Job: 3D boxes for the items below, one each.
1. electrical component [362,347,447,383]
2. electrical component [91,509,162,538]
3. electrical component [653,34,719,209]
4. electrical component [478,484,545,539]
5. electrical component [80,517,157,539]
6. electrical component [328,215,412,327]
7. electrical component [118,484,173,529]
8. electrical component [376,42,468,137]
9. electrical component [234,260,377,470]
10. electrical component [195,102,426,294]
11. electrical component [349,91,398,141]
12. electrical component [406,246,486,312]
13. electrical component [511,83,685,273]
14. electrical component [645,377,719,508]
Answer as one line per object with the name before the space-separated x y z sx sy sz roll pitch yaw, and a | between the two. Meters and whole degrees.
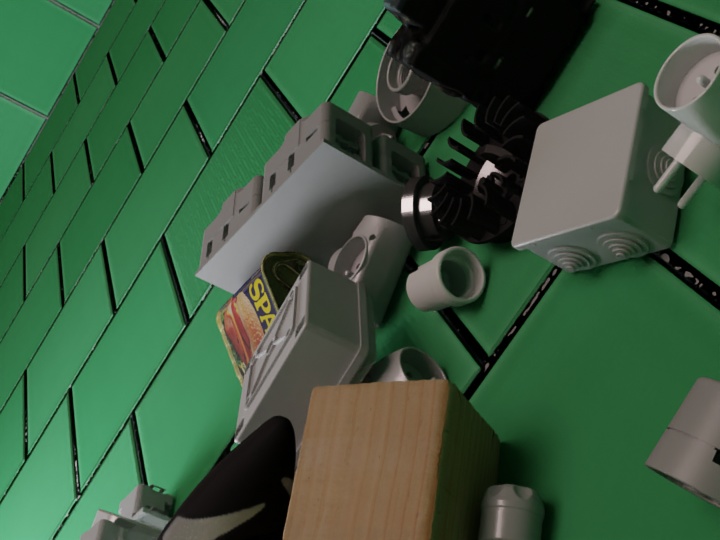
electrical component | 0.021 0.104 0.719 0.077 0.043 0.079 -46 31 30
electrical component | -0.181 0.243 0.894 0.054 0.095 0.059 -8 59 58
electrical component | 0.182 -0.068 0.552 0.079 0.077 0.043 -56 27 14
electrical component | 0.081 0.149 0.583 0.035 0.035 0.061 -25 47 51
electrical component | -0.161 0.243 0.829 0.079 0.121 0.063 -40 32 38
electrical component | 0.000 0.000 0.849 0.079 0.044 0.077 5 70 60
electrical component | -0.202 0.237 0.997 0.081 0.042 0.063 -44 30 32
electrical component | 0.059 -0.161 0.898 0.099 0.064 0.099 -27 57 53
electrical component | -0.039 0.065 0.761 0.108 0.056 0.108 -59 13 20
electrical component | -0.042 -0.046 0.899 0.186 0.105 0.060 -42 33 36
electrical component | 0.008 -0.111 0.940 0.077 0.043 0.079 -62 27 1
electrical component | 0.058 0.008 0.747 0.046 0.040 0.040 -27 44 58
electrical component | 0.144 -0.051 0.636 0.100 0.048 0.099 -18 51 55
electrical component | 0.163 0.080 0.478 0.047 0.055 0.055 -61 26 -4
